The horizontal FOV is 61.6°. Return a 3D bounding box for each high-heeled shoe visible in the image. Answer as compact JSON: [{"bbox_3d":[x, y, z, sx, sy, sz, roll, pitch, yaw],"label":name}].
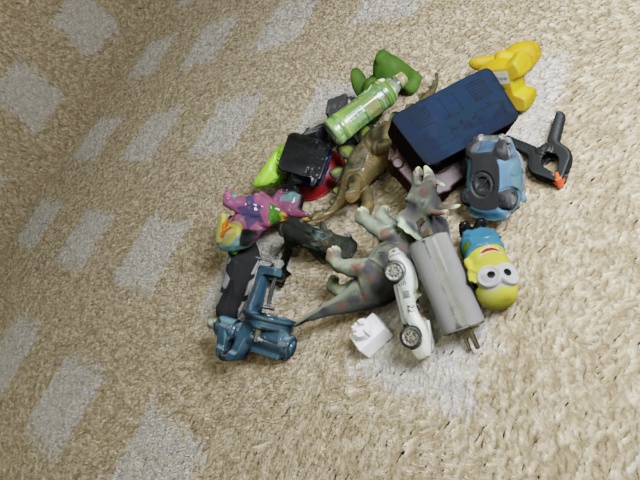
[{"bbox_3d":[-0.205,0.105,1.355,0.086,0.145,0.249,12,30,2],"label":"high-heeled shoe"}]

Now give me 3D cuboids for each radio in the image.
[{"bbox_3d":[0.264,-0.229,1.062,0.230,0.073,0.131,-29,77,-6],"label":"radio"}]

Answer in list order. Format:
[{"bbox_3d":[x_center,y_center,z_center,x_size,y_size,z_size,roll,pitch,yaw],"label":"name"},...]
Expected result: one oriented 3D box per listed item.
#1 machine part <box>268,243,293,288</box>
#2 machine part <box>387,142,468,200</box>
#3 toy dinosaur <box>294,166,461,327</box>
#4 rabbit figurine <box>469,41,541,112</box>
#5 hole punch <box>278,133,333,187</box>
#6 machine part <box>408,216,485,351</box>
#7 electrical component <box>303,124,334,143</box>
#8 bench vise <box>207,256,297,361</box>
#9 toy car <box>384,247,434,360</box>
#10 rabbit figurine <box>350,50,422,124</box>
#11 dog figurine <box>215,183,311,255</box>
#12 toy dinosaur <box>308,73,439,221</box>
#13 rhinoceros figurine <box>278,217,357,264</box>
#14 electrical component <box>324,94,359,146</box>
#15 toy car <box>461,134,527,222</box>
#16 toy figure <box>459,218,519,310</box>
[{"bbox_3d":[-0.089,0.048,1.297,0.084,0.039,0.139,6,66,49],"label":"machine part"},{"bbox_3d":[0.231,-0.168,1.110,0.179,0.056,0.179,0,75,2],"label":"machine part"},{"bbox_3d":[0.124,0.050,1.063,0.192,0.131,0.404,33,93,36],"label":"toy dinosaur"},{"bbox_3d":[0.407,-0.360,1.157,0.162,0.121,0.173,6,49,53],"label":"rabbit figurine"},{"bbox_3d":[-0.033,-0.189,1.322,0.116,0.092,0.142,15,70,9],"label":"hole punch"},{"bbox_3d":[0.218,0.075,0.934,0.079,0.079,0.243,-27,76,22],"label":"machine part"},{"bbox_3d":[0.004,-0.277,1.442,0.119,0.047,0.075,-5,36,41],"label":"electrical component"},{"bbox_3d":[-0.138,0.155,1.181,0.224,0.128,0.240,10,84,36],"label":"bench vise"},{"bbox_3d":[0.159,0.111,0.955,0.056,0.073,0.201,-15,83,16],"label":"toy car"},{"bbox_3d":[0.152,-0.375,1.350,0.121,0.159,0.170,37,101,39],"label":"rabbit figurine"},{"bbox_3d":[-0.132,-0.049,1.310,0.219,0.108,0.191,8,83,7],"label":"dog figurine"},{"bbox_3d":[0.141,-0.212,1.255,0.471,0.105,0.199,-43,38,-1],"label":"toy dinosaur"},{"bbox_3d":[-0.002,-0.004,1.205,0.191,0.112,0.073,21,68,28],"label":"rhinoceros figurine"},{"bbox_3d":[0.065,-0.303,1.375,0.058,0.114,0.134,-12,50,29],"label":"electrical component"},{"bbox_3d":[0.336,-0.120,1.013,0.109,0.103,0.161,8,106,50],"label":"toy car"},{"bbox_3d":[0.297,0.041,0.948,0.082,0.089,0.180,-27,37,16],"label":"toy figure"}]
